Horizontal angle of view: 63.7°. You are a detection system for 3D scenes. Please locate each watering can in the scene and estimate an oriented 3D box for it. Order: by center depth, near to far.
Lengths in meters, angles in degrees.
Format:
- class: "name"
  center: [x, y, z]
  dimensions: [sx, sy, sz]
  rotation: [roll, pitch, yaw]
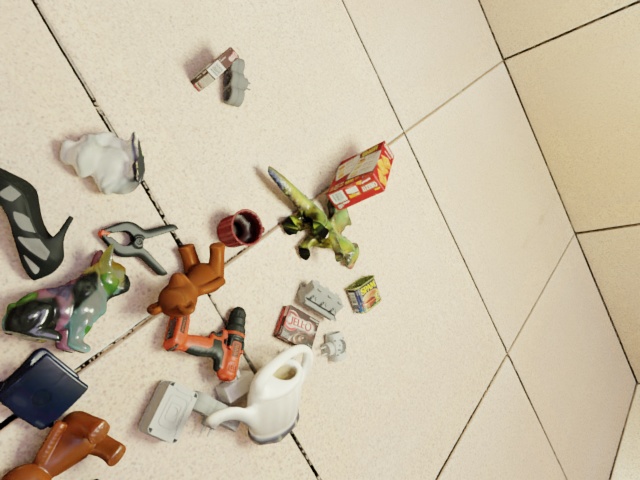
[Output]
- class: "watering can"
  center: [-0.131, 0.378, 1.184]
  dimensions: [0.352, 0.105, 0.220]
  rotation: [-28, 132, -48]

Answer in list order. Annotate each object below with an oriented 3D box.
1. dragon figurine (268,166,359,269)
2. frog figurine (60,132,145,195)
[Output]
- class: "dragon figurine"
  center: [0.005, -0.076, 1.502]
  dimensions: [0.406, 0.121, 0.247]
  rotation: [62, 32, -15]
- class: "frog figurine"
  center: [-0.462, -0.163, 1.101]
  dimensions: [0.159, 0.123, 0.137]
  rotation: [-4, 92, -7]
